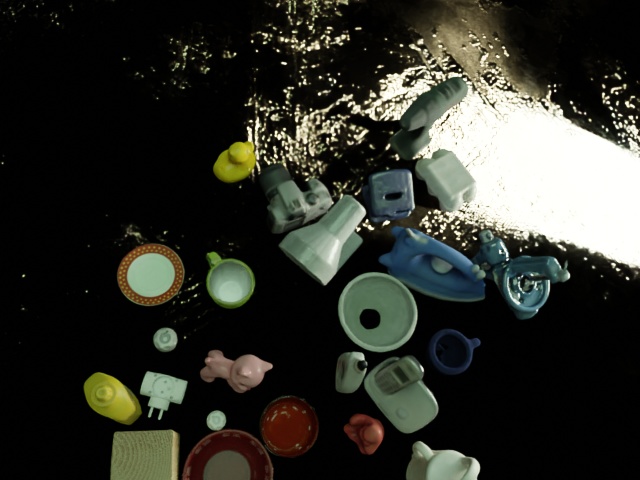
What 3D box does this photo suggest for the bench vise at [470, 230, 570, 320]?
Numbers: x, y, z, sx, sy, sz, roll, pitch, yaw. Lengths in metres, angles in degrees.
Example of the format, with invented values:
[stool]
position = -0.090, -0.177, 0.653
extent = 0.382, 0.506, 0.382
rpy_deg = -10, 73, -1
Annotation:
[bench vise]
position = 0.415, 0.066, 1.212
extent = 0.207, 0.219, 0.122
rpy_deg = 37, 67, 4

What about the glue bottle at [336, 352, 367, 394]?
[glue bottle]
position = 0.065, 0.248, 1.097
extent = 0.037, 0.173, 0.078
rpy_deg = 5, 69, -9

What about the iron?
[iron]
position = 0.266, 0.051, 1.229
extent = 0.258, 0.141, 0.119
rpy_deg = 25, 67, -2

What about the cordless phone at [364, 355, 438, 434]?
[cordless phone]
position = 0.171, 0.290, 1.097
extent = 0.094, 0.185, 0.147
rpy_deg = -39, 81, -21

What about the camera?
[camera]
position = -0.063, -0.104, 1.240
extent = 0.143, 0.100, 0.137
rpy_deg = -23, 76, -18

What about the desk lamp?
[desk lamp]
position = 0.011, 0.004, 1.154
extent = 0.118, 0.213, 0.203
rpy_deg = 40, 68, 5

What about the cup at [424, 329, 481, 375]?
[cup]
position = 0.266, 0.233, 1.187
extent = 0.118, 0.095, 0.091
rpy_deg = -17, 74, -17

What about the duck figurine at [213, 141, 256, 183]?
[duck figurine]
position = -0.185, -0.178, 1.250
extent = 0.105, 0.086, 0.077
rpy_deg = -38, 81, -21

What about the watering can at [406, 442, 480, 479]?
[watering can]
position = 0.242, 0.443, 1.050
extent = 0.173, 0.194, 0.101
rpy_deg = 27, 67, 0

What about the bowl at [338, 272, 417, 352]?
[bowl]
position = 0.112, 0.156, 1.194
extent = 0.167, 0.074, 0.167
rpy_deg = 4, 69, -10

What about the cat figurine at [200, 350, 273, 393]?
[cat figurine]
position = -0.159, 0.245, 1.082
extent = 0.128, 0.117, 0.067
rpy_deg = 18, 67, -5

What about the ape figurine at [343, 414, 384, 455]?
[ape figurine]
position = 0.092, 0.372, 1.101
extent = 0.076, 0.092, 0.078
rpy_deg = -1, 70, -12

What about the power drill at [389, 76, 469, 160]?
[power drill]
position = 0.235, -0.273, 1.306
extent = 0.075, 0.208, 0.230
rpy_deg = 46, 68, 7

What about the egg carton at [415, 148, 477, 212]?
[egg carton]
position = 0.297, -0.140, 1.345
extent = 0.107, 0.069, 0.150
rpy_deg = -32, 79, -20

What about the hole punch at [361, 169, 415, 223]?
[hole punch]
position = 0.160, -0.099, 1.290
extent = 0.109, 0.091, 0.101
rpy_deg = -10, 72, -15
